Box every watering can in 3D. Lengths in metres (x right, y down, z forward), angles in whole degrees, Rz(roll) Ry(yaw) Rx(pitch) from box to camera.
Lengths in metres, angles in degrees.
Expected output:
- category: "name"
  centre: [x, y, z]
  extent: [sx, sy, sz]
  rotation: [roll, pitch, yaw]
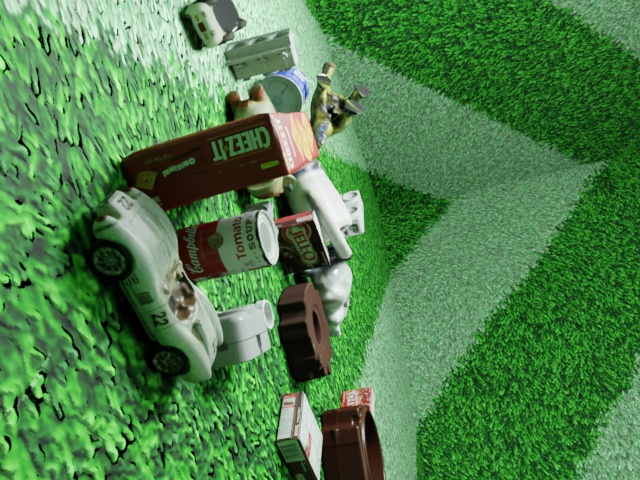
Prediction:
- category: "watering can"
  centre: [0.003, -0.057, 1.131]
  extent: [0.225, 0.104, 0.346]
  rotation: [61, 1, 4]

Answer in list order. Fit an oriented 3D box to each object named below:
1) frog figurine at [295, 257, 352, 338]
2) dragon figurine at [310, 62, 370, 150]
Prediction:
- category: "frog figurine"
  centre: [0.025, 0.121, 1.076]
  extent: [0.136, 0.123, 0.160]
  rotation: [131, -65, -80]
- category: "dragon figurine"
  centre: [-0.007, -0.243, 1.148]
  extent: [0.238, 0.122, 0.420]
  rotation: [-54, -171, 42]
